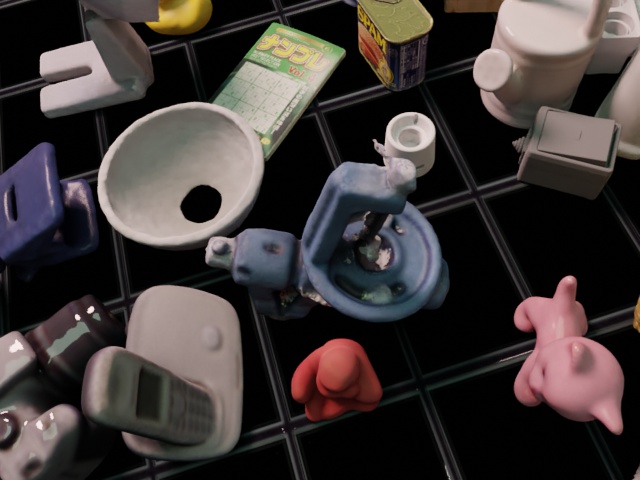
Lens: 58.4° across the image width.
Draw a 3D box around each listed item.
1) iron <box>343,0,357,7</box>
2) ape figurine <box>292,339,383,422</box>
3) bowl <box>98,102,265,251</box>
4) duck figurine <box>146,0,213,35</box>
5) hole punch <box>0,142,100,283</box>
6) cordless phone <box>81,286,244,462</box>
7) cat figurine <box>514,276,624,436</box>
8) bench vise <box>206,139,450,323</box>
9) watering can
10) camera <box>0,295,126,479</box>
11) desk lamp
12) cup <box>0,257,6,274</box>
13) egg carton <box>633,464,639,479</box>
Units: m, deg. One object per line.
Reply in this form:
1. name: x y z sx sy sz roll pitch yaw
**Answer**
1. iron: 0.059 -0.410 0.707 0.118 0.141 0.258 -17 63 -3
2. ape figurine: 0.015 0.115 0.481 0.077 0.092 0.076 21 68 15
3. bowl: -0.133 -0.054 0.588 0.167 0.075 0.167 -2 64 5
4. duck figurine: -0.189 -0.312 0.715 0.104 0.086 0.077 19 67 14
5. hole punch: -0.292 -0.028 0.582 0.101 0.091 0.108 -20 64 -4
6. cordless phone: -0.123 0.094 0.453 0.094 0.185 0.147 -8 63 2
7. cat figurine: 0.201 0.092 0.460 0.067 0.118 0.128 3 64 8
8. bench vise: 0.007 0.012 0.461 0.207 0.220 0.121 -15 63 -2
9. watering can: 0.219 -0.200 0.559 0.100 0.194 0.173 20 68 15
10. camera: -0.231 0.121 0.498 0.137 0.101 0.143 -42 67 -14
11. desk lamp: -0.250 -0.250 0.619 0.203 0.214 0.118 -15 63 -1
12. cup: -0.345 0.035 0.554 0.117 0.095 0.091 -2 64 5
13. egg carton: 0.303 0.182 0.432 0.107 0.069 0.150 31 71 19
